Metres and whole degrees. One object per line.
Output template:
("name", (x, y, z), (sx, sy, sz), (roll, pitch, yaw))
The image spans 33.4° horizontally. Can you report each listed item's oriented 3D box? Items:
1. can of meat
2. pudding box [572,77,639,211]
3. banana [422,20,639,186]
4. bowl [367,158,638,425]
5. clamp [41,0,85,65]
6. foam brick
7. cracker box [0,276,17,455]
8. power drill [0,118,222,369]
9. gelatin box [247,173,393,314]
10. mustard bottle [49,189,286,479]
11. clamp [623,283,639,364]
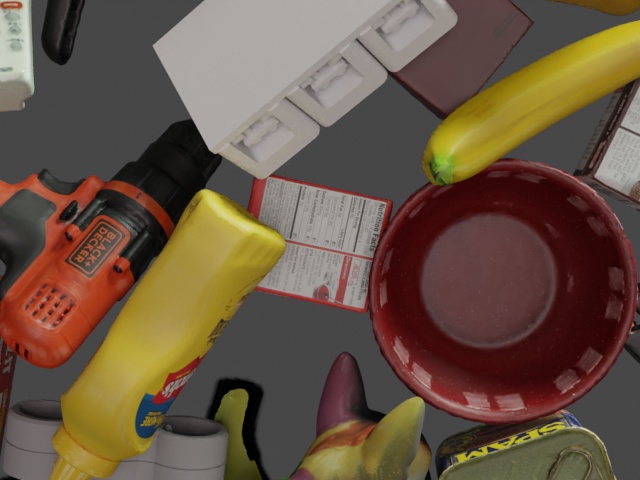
("can of meat", (0.122, 0.143, 0.656), (0.102, 0.084, 0.057), (-20, 92, 5))
("pudding box", (0.228, -0.054, 0.661), (0.113, 0.039, 0.090), (25, 94, -5))
("banana", (0.127, -0.077, 0.612), (0.197, 0.070, 0.037), (-33, 116, -20))
("bowl", (0.109, 0.029, 0.660), (0.162, 0.055, 0.162), (0, 96, 0))
("clamp", (-0.120, -0.198, 0.643), (0.120, 0.039, 0.171), (-8, 96, -2))
("foam brick", (0.082, -0.117, 0.646), (0.053, 0.051, 0.078), (40, 95, -5))
("cracker box", (-0.301, 0.088, 0.658), (0.213, 0.072, 0.164), (10, 95, 0))
("power drill", (-0.172, -0.041, 0.629), (0.188, 0.057, 0.184), (32, 60, 6))
("gelatin box", (-0.004, 0.001, 0.670), (0.089, 0.030, 0.073), (12, 95, 0))
("mustard bottle", (-0.095, 0.064, 0.611), (0.058, 0.096, 0.191), (35, 93, 5))
("clamp", (0.283, 0.055, 0.673), (0.210, 0.036, 0.164), (17, 96, -1))
